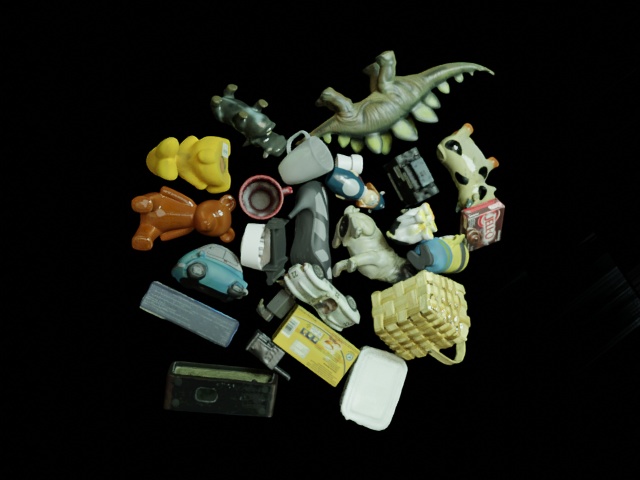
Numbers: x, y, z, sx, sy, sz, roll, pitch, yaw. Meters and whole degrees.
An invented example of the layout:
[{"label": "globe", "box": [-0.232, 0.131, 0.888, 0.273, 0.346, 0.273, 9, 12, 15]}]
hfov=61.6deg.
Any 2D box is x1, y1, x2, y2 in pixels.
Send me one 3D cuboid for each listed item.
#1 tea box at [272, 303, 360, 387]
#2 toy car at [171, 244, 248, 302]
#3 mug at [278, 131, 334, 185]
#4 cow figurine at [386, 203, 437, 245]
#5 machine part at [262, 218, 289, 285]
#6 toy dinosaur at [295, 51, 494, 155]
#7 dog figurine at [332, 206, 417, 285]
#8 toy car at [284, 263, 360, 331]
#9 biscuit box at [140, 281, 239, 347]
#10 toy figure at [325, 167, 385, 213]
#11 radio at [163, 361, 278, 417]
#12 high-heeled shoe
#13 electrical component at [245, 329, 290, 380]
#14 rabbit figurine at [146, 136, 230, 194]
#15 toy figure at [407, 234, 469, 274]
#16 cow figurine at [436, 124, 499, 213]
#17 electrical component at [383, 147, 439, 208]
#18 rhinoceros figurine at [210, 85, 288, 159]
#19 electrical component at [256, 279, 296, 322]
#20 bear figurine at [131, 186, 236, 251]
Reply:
[{"label": "tea box", "box": [-0.010, 0.226, 1.166, 0.169, 0.068, 0.098, 39, 84, -5]}, {"label": "toy car", "box": [-0.223, 0.062, 1.134, 0.161, 0.109, 0.103, 23, 67, -14]}, {"label": "mug", "box": [-0.042, -0.174, 1.166, 0.107, 0.081, 0.109, -30, 87, 27]}, {"label": "cow figurine", "box": [0.202, -0.033, 1.177, 0.098, 0.167, 0.068, -21, 96, 21]}, {"label": "machine part", "box": [-0.093, 0.023, 1.146, 0.039, 0.084, 0.138, 11, 109, 24]}, {"label": "toy dinosaur", "box": [0.159, -0.308, 1.200, 0.471, 0.105, 0.198, -31, 99, 2]}, {"label": "dog figurine", "box": [0.135, 0.019, 1.191, 0.190, 0.121, 0.172, 8, 87, -22]}, {"label": "toy car", "box": [0.006, 0.121, 1.143, 0.073, 0.056, 0.201, -29, 122, 28]}, {"label": "biscuit box", "box": [-0.274, 0.158, 1.141, 0.203, 0.059, 0.063, 27, 83, -5]}, {"label": "toy figure", "box": [0.083, -0.106, 1.189, 0.154, 0.058, 0.064, 28, 126, -20]}, {"label": "radio", "box": [-0.202, 0.305, 1.106, 0.230, 0.131, 0.073, 6, 88, -7]}, {"label": "high-heeled shoe", "box": [-0.002, -0.004, 1.196, 0.145, 0.086, 0.248, -46, 125, -47]}, {"label": "electrical component", "box": [-0.102, 0.246, 1.151, 0.119, 0.075, 0.048, 37, 84, 0]}, {"label": "rabbit figurine", "box": [-0.286, -0.158, 1.123, 0.173, 0.162, 0.121, 4, 99, 11]}, {"label": "toy figure", "box": [0.259, 0.037, 1.171, 0.082, 0.180, 0.089, -1, 96, 37]}, {"label": "cow figurine", "box": [0.335, -0.148, 1.221, 0.127, 0.085, 0.195, -37, 95, -13]}, {"label": "electrical component", "box": [0.201, -0.136, 1.178, 0.058, 0.134, 0.115, -30, 93, -8]}, {"label": "rhinoceros figurine", "box": [-0.155, -0.248, 1.154, 0.190, 0.112, 0.073, 35, 55, 8]}, {"label": "electrical component", "box": [-0.089, 0.129, 1.160, 0.045, 0.078, 0.102, 39, 88, 19]}, {"label": "bear figurine", "box": [-0.278, -0.040, 1.120, 0.196, 0.132, 0.120, 9, 110, -2]}]
